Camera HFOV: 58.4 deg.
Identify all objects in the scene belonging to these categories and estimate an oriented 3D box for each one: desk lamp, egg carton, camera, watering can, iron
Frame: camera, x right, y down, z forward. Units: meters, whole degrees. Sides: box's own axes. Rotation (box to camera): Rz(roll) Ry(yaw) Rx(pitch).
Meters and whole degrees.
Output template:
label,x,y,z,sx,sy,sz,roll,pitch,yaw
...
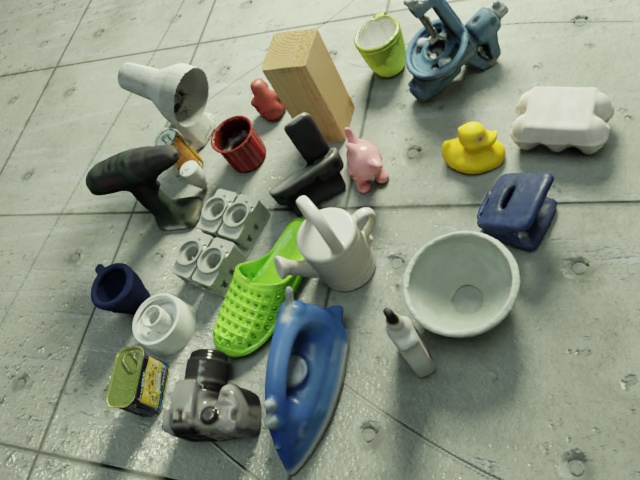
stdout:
label,x,y,z,sx,sy,sz,roll,pitch,yaw
desk lamp,-0.309,-0.282,1.197,0.202,0.214,0.118,15,69,30
egg carton,0.389,-0.193,0.925,0.149,0.070,0.107,8,65,28
camera,-0.173,0.241,0.903,0.143,0.101,0.137,-10,58,19
watering can,0.009,0.005,0.901,0.100,0.195,0.173,28,76,34
iron,-0.041,0.201,0.842,0.118,0.142,0.258,-2,61,23

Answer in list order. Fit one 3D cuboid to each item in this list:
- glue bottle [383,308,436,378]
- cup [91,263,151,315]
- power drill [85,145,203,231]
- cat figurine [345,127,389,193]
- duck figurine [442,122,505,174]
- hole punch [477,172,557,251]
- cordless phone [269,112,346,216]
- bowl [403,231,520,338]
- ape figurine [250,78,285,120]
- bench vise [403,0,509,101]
label,x,y,z,sx,sy,sz,roll,pitch,yaw
glue bottle,0.116,0.132,0.792,0.037,0.174,0.078,-32,54,4
cup,-0.371,0.096,1.079,0.092,0.095,0.117,-48,54,-7
power drill,-0.320,-0.102,1.101,0.229,0.209,0.075,-6,60,21
cat figurine,0.073,-0.147,1.009,0.067,0.118,0.127,-26,54,8
duck figurine,0.252,-0.163,0.958,0.104,0.086,0.077,5,64,26
hole punch,0.295,-0.050,0.870,0.100,0.091,0.109,20,71,32
cordless phone,-0.042,-0.141,1.014,0.147,0.186,0.094,-35,54,1
bowl,0.211,0.075,0.845,0.167,0.075,0.167,-11,58,18
ape figurine,-0.113,-0.302,1.198,0.077,0.092,0.076,-10,58,19
bench vise,0.225,-0.377,1.012,0.207,0.220,0.121,-48,54,-7
